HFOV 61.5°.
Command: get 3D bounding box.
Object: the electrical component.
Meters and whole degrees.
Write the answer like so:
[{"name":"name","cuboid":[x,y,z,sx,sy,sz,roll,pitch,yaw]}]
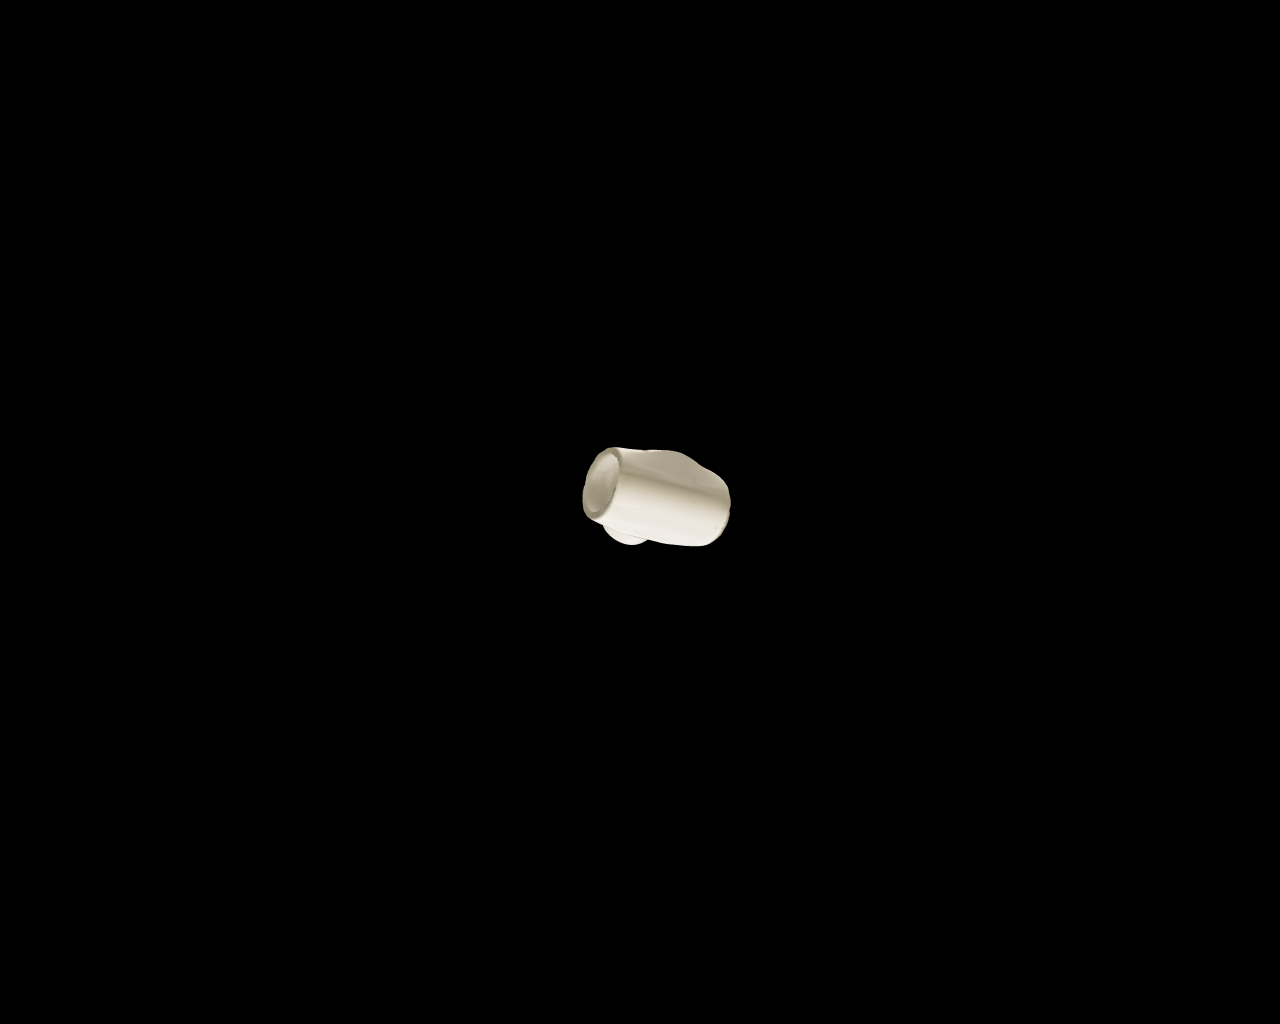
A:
[{"name":"electrical component","cuboid":[0.001,-0.003,0.650,0.077,0.043,0.079,14,-27,-29]}]
